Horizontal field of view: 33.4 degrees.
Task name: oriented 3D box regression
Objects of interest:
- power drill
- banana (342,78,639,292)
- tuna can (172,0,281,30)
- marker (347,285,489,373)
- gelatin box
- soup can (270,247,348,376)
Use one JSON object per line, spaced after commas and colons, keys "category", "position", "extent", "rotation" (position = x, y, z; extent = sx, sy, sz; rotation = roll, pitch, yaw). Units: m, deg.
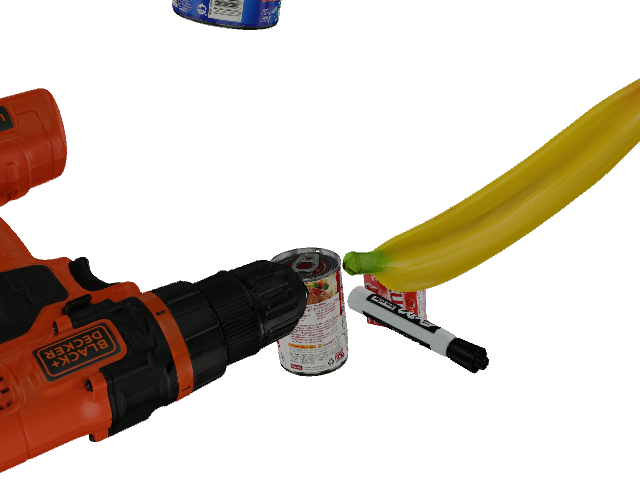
{"category": "power drill", "position": [-0.122, 0.007, 0.516], "extent": [0.184, 0.057, 0.188], "rotation": [-22, 55, -28]}
{"category": "banana", "position": [0.105, -0.022, 0.582], "extent": [0.198, 0.037, 0.069], "rotation": [-32, -13, -1]}
{"category": "tuna can", "position": [-0.072, -0.191, 0.833], "extent": [0.086, 0.034, 0.086], "rotation": [8, 23, -3]}
{"category": "marker", "position": [0.069, 0.063, 0.762], "extent": [0.121, 0.020, 0.020], "rotation": [26, 17, 38]}
{"category": "gelatin box", "position": [0.093, 0.068, 1.334], "extent": [0.073, 0.089, 0.030], "rotation": [10, 31, 28]}
{"category": "soup can", "position": [-0.010, 0.066, 0.994], "extent": [0.068, 0.102, 0.068], "rotation": [-5, 24, 2]}
